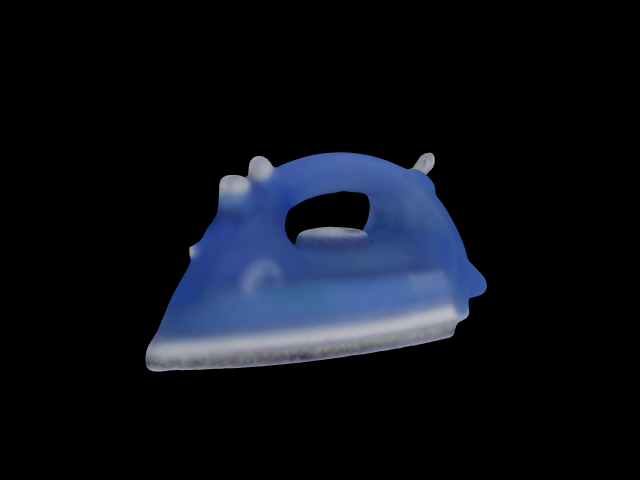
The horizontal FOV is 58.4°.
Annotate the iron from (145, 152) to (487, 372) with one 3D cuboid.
[{"bbox_3d":[0.004,0.001,0.400,0.259,0.141,0.118,-2,3,-40],"label":"iron"}]
